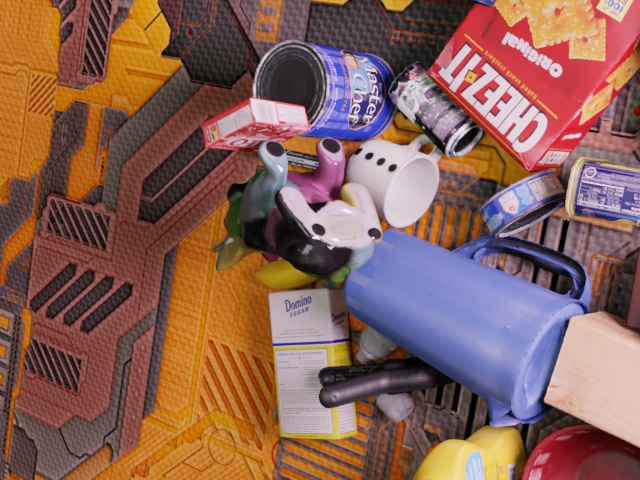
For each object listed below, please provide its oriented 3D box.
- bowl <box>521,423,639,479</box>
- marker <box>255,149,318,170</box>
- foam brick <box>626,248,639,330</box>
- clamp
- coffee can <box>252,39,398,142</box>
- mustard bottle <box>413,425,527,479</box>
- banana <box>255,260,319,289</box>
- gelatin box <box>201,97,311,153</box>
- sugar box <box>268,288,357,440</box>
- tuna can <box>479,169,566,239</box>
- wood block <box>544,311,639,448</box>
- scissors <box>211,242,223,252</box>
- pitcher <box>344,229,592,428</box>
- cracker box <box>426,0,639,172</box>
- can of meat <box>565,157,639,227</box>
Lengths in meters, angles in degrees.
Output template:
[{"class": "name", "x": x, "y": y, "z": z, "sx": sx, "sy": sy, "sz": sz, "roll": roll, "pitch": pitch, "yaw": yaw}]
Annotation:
[{"class": "bowl", "x": 0.281, "y": 0.256, "z": 1.050, "sx": 0.162, "sy": 0.055, "sz": 0.162, "roll": 2, "pitch": 93, "yaw": 37}, {"class": "marker", "x": -0.031, "y": -0.099, "z": 1.291, "sx": 0.121, "sy": 0.020, "sz": 0.020, "roll": 15, "pitch": 101, "yaw": 35}, {"class": "foam brick", "x": 0.328, "y": 0.049, "z": 1.009, "sx": 0.053, "sy": 0.051, "sz": 0.078, "roll": 12, "pitch": 99, "yaw": 36}, {"class": "clamp", "x": 0.075, "y": 0.151, "z": 1.154, "sx": 0.171, "sy": 0.120, "sz": 0.039, "roll": -11, "pitch": 100, "yaw": 9}, {"class": "coffee can", "x": 0.009, "y": -0.163, "z": 1.183, "sx": 0.103, "sy": 0.140, "sz": 0.103, "roll": 2, "pitch": 93, "yaw": 36}, {"class": "mustard bottle", "x": 0.142, "y": 0.247, "z": 1.068, "sx": 0.058, "sy": 0.191, "sz": 0.096, "roll": 6, "pitch": 95, "yaw": 36}, {"class": "banana", "x": -0.003, "y": 0.013, "z": 1.267, "sx": 0.198, "sy": 0.037, "sz": 0.069, "roll": -40, "pitch": 42, "yaw": 28}, {"class": "gelatin box", "x": -0.065, "y": -0.115, "z": 1.095, "sx": 0.073, "sy": 0.089, "sz": 0.030, "roll": -21, "pitch": 76, "yaw": 36}, {"class": "sugar box", "x": -0.009, "y": 0.146, "z": 1.269, "sx": 0.094, "sy": 0.048, "sz": 0.176, "roll": -6, "pitch": 85, "yaw": 36}, {"class": "tuna can", "x": 0.206, "y": -0.035, "z": 1.076, "sx": 0.086, "sy": 0.085, "sz": 0.034, "roll": -35, "pitch": 74, "yaw": 32}, {"class": "wood block", "x": 0.329, "y": 0.148, "z": 0.989, "sx": 0.206, "sy": 0.090, "sz": 0.091, "roll": 23, "pitch": 105, "yaw": 34}, {"class": "scissors", "x": -0.065, "y": -0.006, "z": 1.306, "sx": 0.202, "sy": 0.016, "sz": 0.096, "roll": -39, "pitch": 45, "yaw": 31}, {"class": "pitcher", "x": 0.151, "y": 0.070, "z": 1.107, "sx": 0.243, "sy": 0.148, "sz": 0.145, "roll": 27, "pitch": 123, "yaw": 36}, {"class": "cracker box", "x": 0.229, "y": -0.198, "z": 1.061, "sx": 0.164, "sy": 0.071, "sz": 0.214, "roll": 49, "pitch": 119, "yaw": 25}, {"class": "can of meat", "x": 0.291, "y": -0.042, "z": 1.004, "sx": 0.084, "sy": 0.101, "sz": 0.057, "roll": 14, "pitch": 99, "yaw": 33}]
